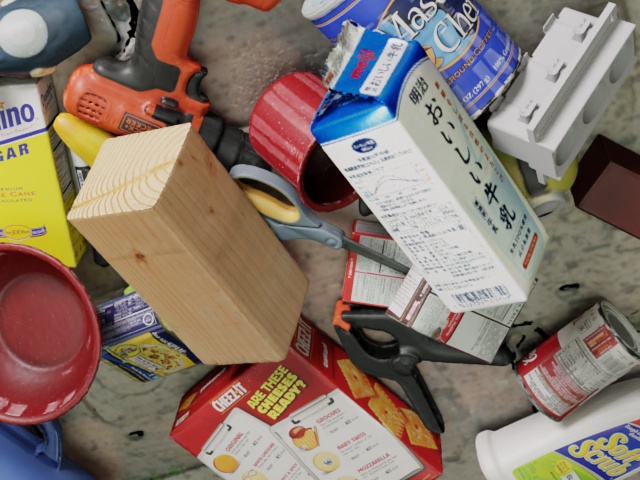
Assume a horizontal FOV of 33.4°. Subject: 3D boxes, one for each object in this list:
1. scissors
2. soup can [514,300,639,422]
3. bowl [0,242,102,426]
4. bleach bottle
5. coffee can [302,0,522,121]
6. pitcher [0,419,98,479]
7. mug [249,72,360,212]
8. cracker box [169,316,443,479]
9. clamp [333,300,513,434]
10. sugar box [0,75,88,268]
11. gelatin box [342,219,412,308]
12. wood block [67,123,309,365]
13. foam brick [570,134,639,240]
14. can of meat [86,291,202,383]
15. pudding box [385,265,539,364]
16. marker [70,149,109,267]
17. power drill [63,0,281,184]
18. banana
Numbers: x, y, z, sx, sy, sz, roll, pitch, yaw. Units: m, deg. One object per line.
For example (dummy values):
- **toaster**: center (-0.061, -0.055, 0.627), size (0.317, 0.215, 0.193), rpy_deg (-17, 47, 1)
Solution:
- **scissors**: center (-0.006, 0.001, 0.932), size (0.201, 0.016, 0.096), rpy_deg (35, 140, -23)
- **soup can**: center (0.239, 0.111, 0.978), size (0.068, 0.068, 0.102), rpy_deg (41, 114, -18)
- **bowl**: center (-0.257, 0.077, 0.936), size (0.162, 0.055, 0.162), rpy_deg (2, 100, 12)
- **bleach bottle**: center (0.281, 0.178, 1.018), size (0.251, 0.068, 0.102), rpy_deg (-31, 114, 17)
- **coffee can**: center (0.070, -0.160, 0.814), size (0.103, 0.102, 0.140), rpy_deg (-39, 111, 23)
- **pitcher**: center (-0.324, 0.229, 1.059), size (0.242, 0.145, 0.149), rpy_deg (38, 149, -21)
- **mug**: center (0.006, -0.088, 0.858), size (0.117, 0.082, 0.093), rpy_deg (-32, 140, -20)
- **cracker box**: center (-0.011, 0.190, 1.041), size (0.213, 0.072, 0.164), rpy_deg (42, 114, -17)
- **clamp**: center (0.082, 0.117, 1.011), size (0.171, 0.039, 0.120), rpy_deg (25, 113, -6)
- **sugar box**: center (-0.267, -0.059, 0.931), size (0.093, 0.048, 0.176), rpy_deg (-3, 121, 6)
- **gelatin box**: center (0.068, 0.025, 0.963), size (0.089, 0.030, 0.073), rpy_deg (8, 119, 2)
- **wood block**: center (-0.102, 0.011, 0.892), size (0.091, 0.090, 0.206), rpy_deg (-6, 138, 30)
- **foam brick**: center (0.257, -0.042, 0.897), size (0.078, 0.053, 0.051), rpy_deg (26, 119, -10)
- **can of meat**: center (-0.153, 0.086, 0.985), size (0.084, 0.057, 0.102), rpy_deg (-22, 143, 18)
- **pudding box**: center (0.126, 0.049, 0.933), size (0.113, 0.039, 0.090), rpy_deg (24, 96, -36)
- **marker**: center (-0.204, -0.029, 0.959), size (0.020, 0.020, 0.121), rpy_deg (-2, 120, 5)
- **power drill**: center (-0.094, -0.144, 0.861), size (0.184, 0.057, 0.188), rpy_deg (21, 119, -17)
- **banana**: center (-0.168, -0.030, 0.937), size (0.069, 0.037, 0.198), rpy_deg (-20, 122, -7)
